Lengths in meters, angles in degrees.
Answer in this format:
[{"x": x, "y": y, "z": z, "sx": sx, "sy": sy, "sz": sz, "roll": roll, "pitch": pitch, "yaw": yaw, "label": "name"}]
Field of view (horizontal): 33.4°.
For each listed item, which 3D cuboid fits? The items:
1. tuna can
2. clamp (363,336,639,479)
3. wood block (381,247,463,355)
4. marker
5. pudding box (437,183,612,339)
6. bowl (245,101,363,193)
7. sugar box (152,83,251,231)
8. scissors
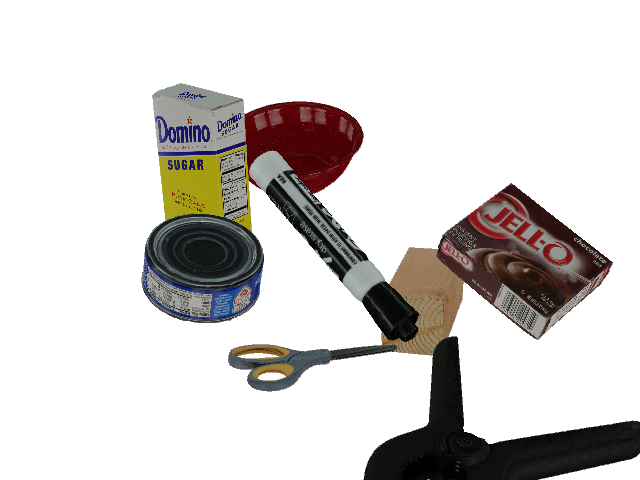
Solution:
[{"x": -0.084, "y": 0.018, "z": 0.761, "sx": 0.086, "sy": 0.034, "sz": 0.086, "roll": 7, "pitch": 37, "yaw": -6, "label": "tuna can"}, {"x": 0.089, "y": 0.138, "z": 0.702, "sx": 0.209, "sy": 0.036, "sz": 0.165, "roll": -26, "pitch": 39, "yaw": -34, "label": "clamp"}, {"x": 0.158, "y": 0.088, "z": 1.614, "sx": 0.091, "sy": 0.090, "sz": 0.205, "roll": 4, "pitch": 21, "yaw": 14, "label": "wood block"}, {"x": 0.007, "y": 0.003, "z": 0.518, "sx": 0.121, "sy": 0.020, "sz": 0.020, "roll": 49, "pitch": 26, "yaw": 25, "label": "marker"}, {"x": 0.167, "y": 0.016, "z": 0.877, "sx": 0.089, "sy": 0.113, "sz": 0.039, "roll": -35, "pitch": -24, "yaw": -29, "label": "pudding box"}, {"x": -0.031, "y": -0.097, "z": 1.231, "sx": 0.162, "sy": 0.055, "sz": 0.162, "roll": -2, "pitch": 37, "yaw": 1, "label": "bowl"}, {"x": -0.112, "y": -0.055, "z": 1.025, "sx": 0.093, "sy": 0.176, "sz": 0.048, "roll": 19, "pitch": 34, "yaw": 41, "label": "sugar box"}, {"x": -0.004, "y": 0.142, "z": 1.214, "sx": 0.201, "sy": 0.016, "sz": 0.096, "roll": 1, "pitch": 24, "yaw": -7, "label": "scissors"}]
